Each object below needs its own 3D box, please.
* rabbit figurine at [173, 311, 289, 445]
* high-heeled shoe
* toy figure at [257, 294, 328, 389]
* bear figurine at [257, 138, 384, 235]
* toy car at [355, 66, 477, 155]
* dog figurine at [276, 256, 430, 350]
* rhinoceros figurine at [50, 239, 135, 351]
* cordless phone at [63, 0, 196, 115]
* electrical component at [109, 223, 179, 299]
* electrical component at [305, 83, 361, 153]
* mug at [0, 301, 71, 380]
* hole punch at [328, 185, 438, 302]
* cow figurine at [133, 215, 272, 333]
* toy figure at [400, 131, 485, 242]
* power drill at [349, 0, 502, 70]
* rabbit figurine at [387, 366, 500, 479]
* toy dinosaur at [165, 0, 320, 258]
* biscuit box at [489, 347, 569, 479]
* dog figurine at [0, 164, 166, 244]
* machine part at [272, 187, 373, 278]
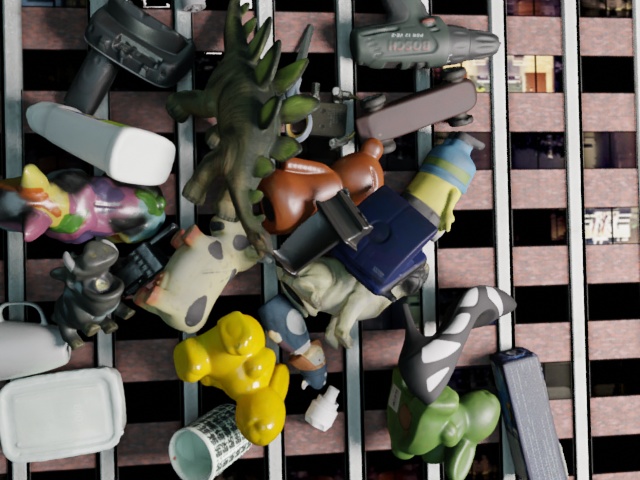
[{"bbox_3d":[-0.105,0.202,0.747,0.122,0.162,0.173,-32,67,0],"label":"rabbit figurine"},{"bbox_3d":[0.215,0.148,0.772,0.249,0.086,0.145,-2,61,-26],"label":"high-heeled shoe"},{"bbox_3d":[-0.035,0.154,0.801,0.064,0.058,0.154,-36,91,-23],"label":"toy figure"},{"bbox_3d":[-0.002,-0.080,0.793,0.196,0.132,0.120,-24,111,-27],"label":"bear figurine"},{"bbox_3d":[0.146,-0.197,0.821,0.202,0.053,0.089,-22,116,-8],"label":"toy car"},{"bbox_3d":[0.052,0.048,0.803,0.190,0.121,0.172,-43,100,-18],"label":"dog figurine"},{"bbox_3d":[-0.304,0.069,0.710,0.073,0.190,0.112,-25,76,-43],"label":"rhinoceros figurine"},{"bbox_3d":[-0.283,-0.244,0.783,0.146,0.089,0.184,32,98,-6],"label":"cordless phone"},{"bbox_3d":[-0.244,0.029,0.777,0.119,0.075,0.047,-38,92,-7],"label":"electrical component"},{"bbox_3d":[0.017,-0.186,0.819,0.078,0.045,0.102,10,88,-7],"label":"electrical component"},{"bbox_3d":[-0.412,0.141,0.761,0.107,0.081,0.109,2,84,-19],"label":"mug"},{"bbox_3d":[0.086,0.000,0.740,0.116,0.092,0.142,-33,65,-28],"label":"hole punch"},{"bbox_3d":[-0.151,0.038,0.747,0.127,0.086,0.195,43,58,-26],"label":"cow figurine"},{"bbox_3d":[0.176,-0.081,0.817,0.089,0.082,0.180,26,91,6],"label":"toy figure"},{"bbox_3d":[0.150,-0.363,0.824,0.232,0.086,0.207,-12,98,-3],"label":"power drill"},{"bbox_3d":[0.196,0.274,0.800,0.170,0.121,0.159,6,93,-21],"label":"rabbit figurine"},{"bbox_3d":[-0.106,-0.194,0.739,0.199,0.105,0.471,-28,62,25],"label":"toy dinosaur"},{"bbox_3d":[0.323,0.272,0.837,0.063,0.059,0.202,-13,91,-4],"label":"biscuit box"},{"bbox_3d":[-0.312,-0.044,0.699,0.192,0.219,0.108,2,93,-5],"label":"dog figurine"},{"bbox_3d":[-0.001,-0.002,0.719,0.139,0.039,0.084,-36,77,13],"label":"machine part"}]
